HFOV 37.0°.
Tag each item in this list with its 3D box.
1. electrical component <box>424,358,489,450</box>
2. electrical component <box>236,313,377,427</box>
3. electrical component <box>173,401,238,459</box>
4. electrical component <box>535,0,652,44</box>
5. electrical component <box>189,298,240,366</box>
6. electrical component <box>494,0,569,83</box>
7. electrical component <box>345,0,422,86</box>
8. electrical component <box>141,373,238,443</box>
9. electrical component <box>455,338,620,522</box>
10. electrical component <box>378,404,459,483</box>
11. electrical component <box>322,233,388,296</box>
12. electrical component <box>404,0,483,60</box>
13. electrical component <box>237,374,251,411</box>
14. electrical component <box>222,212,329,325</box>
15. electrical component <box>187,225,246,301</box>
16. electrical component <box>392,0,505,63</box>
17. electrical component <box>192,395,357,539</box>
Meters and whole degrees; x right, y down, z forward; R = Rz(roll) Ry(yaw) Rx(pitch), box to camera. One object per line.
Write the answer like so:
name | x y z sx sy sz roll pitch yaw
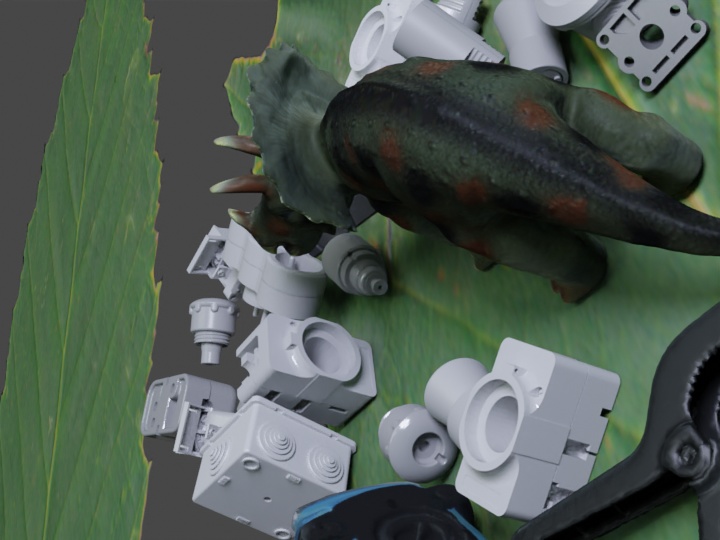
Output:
electrical component | 0.069 0.084 0.639 0.045 0.045 0.055 -64 29 13
electrical component | -0.037 0.072 0.786 0.055 0.089 0.050 -46 37 38
electrical component | -0.113 0.140 0.902 0.064 0.081 0.042 2 74 37
electrical component | 0.148 -0.178 0.650 0.080 0.051 0.080 -38 43 46
electrical component | -0.140 0.060 1.024 0.048 0.048 0.062 -19 64 56
electrical component | 0.114 -0.144 0.702 0.044 0.044 0.065 -40 46 44
electrical component | 0.030 -0.172 0.851 0.089 0.056 0.050 -65 29 12
electrical component | -0.154 0.131 0.988 0.095 0.059 0.053 -18 58 56
electrical component | 0.092 0.088 0.584 0.050 0.056 0.089 18 89 62
electrical component | 0.032 0.107 0.693 0.062 0.048 0.048 21 92 69
electrical component | 0.000 0.000 0.815 0.040 0.040 0.078 -66 29 10
electrical component | 0.067 -0.182 0.803 0.081 0.043 0.043 -66 29 9
electrical component | -0.066 0.083 0.879 0.043 0.043 0.081 24 94 62
electrical component | -0.076 0.010 0.898 0.138 0.052 0.073 44 122 55
electrical component | -0.111 -0.004 0.985 0.063 0.081 0.042 51 121 32
electrical component | 0.068 -0.150 0.759 0.043 0.081 0.043 -51 -9 -11
electrical component | -0.064 0.147 0.780 0.099 0.100 0.048 -45 25 39
